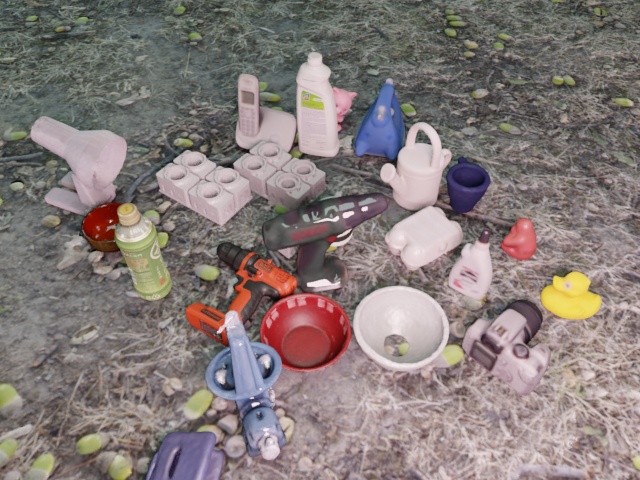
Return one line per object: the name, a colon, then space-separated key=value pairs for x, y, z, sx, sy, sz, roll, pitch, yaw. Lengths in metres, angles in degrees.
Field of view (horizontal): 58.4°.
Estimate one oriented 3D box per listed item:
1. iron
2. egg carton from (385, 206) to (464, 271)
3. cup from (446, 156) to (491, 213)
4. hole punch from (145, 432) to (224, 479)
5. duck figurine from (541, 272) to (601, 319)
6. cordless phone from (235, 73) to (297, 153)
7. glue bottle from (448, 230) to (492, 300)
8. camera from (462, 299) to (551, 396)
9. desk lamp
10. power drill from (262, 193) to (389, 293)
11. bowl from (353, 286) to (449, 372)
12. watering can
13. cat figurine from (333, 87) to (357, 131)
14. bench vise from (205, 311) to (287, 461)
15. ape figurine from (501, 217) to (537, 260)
iron: x=0.154 y=-0.312 z=1.388 sx=0.118 sy=0.141 sz=0.258 roll=8 pitch=49 yaw=7
egg carton: x=0.213 y=-0.004 z=1.168 sx=0.150 sy=0.069 sz=0.107 roll=-29 pitch=55 yaw=-23
cup: x=0.313 y=-0.116 z=1.250 sx=0.091 sy=0.095 sz=0.117 roll=-3 pitch=49 yaw=-3
hole punch: x=-0.205 y=0.341 z=0.846 sx=0.101 sy=0.091 sz=0.108 roll=8 pitch=49 yaw=6
duck figurine: x=0.477 y=0.097 z=1.073 sx=0.104 sy=0.086 sz=0.077 roll=14 pitch=50 yaw=11
cordless phone: x=-0.128 y=-0.295 z=1.339 sx=0.147 sy=0.185 sz=0.094 roll=11 pitch=50 yaw=9
glue bottle: x=0.289 y=0.040 z=1.062 sx=0.078 sy=0.173 sz=0.037 roll=24 pitch=53 yaw=19
camera: x=0.345 y=0.169 z=0.999 sx=0.137 sy=0.101 sz=0.142 roll=-36 pitch=58 yaw=-28
desk lamp: x=-0.497 y=-0.151 z=1.189 sx=0.203 sy=0.214 sz=0.118 roll=16 pitch=51 yaw=13
power drill: x=0.010 y=0.004 z=1.066 sx=0.230 sy=0.208 sz=0.075 roll=-10 pitch=50 yaw=-9
bowl: x=0.140 y=0.167 z=1.014 sx=0.167 sy=0.075 sz=0.167 roll=1 pitch=49 yaw=0
watering can: x=0.209 y=-0.159 z=1.220 sx=0.100 sy=0.194 sz=0.173 roll=29 pitch=55 yaw=23
cat figurine: x=0.024 y=-0.337 z=1.423 sx=0.127 sy=0.118 sz=0.067 roll=8 pitch=49 yaw=6
bench vise: x=-0.097 y=0.215 z=0.873 sx=0.122 sy=0.220 sz=0.206 roll=-32 pitch=56 yaw=-25
ape figurine: x=0.408 y=-0.009 z=1.161 sx=0.078 sy=0.092 sz=0.076 roll=-12 pitch=50 yaw=-11
